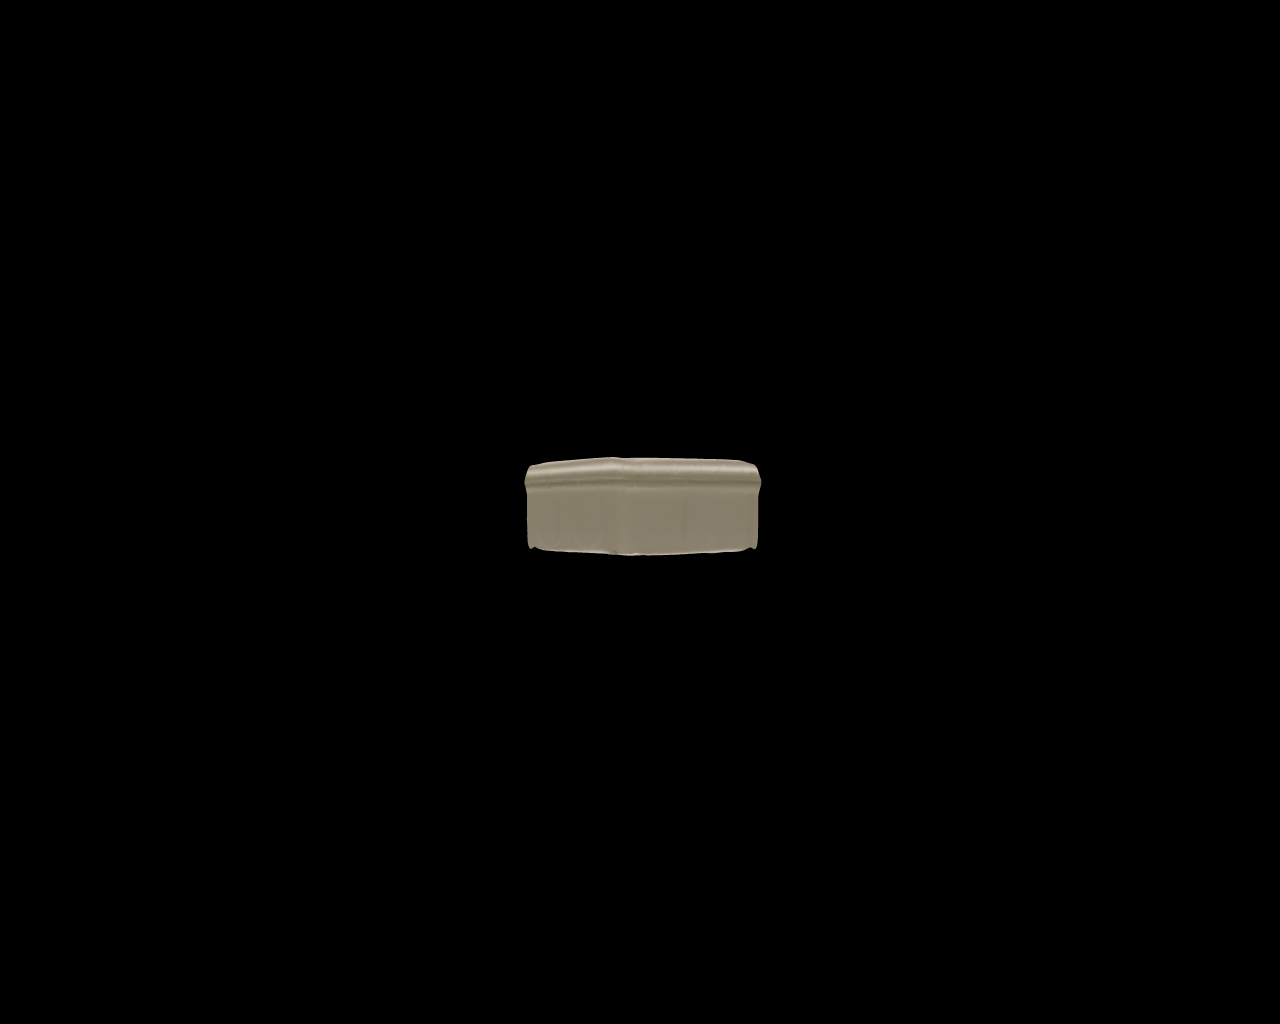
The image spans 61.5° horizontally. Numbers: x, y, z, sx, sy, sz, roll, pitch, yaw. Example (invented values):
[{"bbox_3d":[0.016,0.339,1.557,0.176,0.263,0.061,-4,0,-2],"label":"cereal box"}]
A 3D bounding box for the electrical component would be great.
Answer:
[{"bbox_3d":[0.001,-0.003,0.650,0.109,0.056,0.108,0,0,-37],"label":"electrical component"}]
